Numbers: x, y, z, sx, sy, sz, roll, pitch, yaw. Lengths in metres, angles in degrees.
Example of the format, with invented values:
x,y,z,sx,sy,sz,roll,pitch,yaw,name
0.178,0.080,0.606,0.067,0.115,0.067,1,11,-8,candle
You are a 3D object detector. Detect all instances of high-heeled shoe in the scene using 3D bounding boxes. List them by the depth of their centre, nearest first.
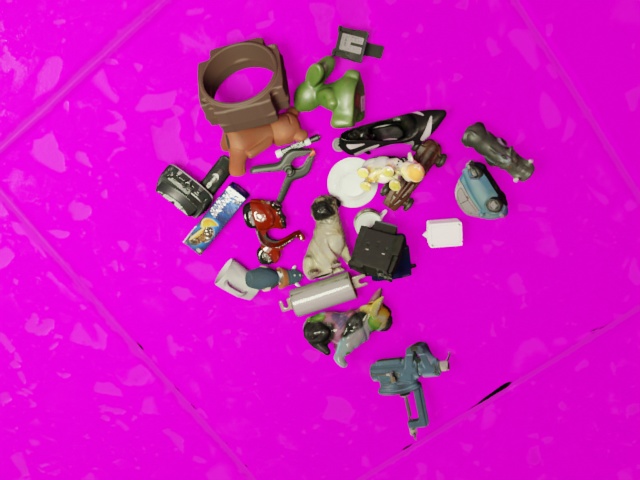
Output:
x,y,z,sx,sy,sz,roll,pitch,yaw,name
0.166,-0.267,1.265,0.249,0.145,0.086,-27,67,22,high-heeled shoe

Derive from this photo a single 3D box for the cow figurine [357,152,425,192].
x,y,z,sx,sy,sz,roll,pitch,yaw,name
0.179,-0.169,1.293,0.168,0.098,0.068,1,128,31,cow figurine

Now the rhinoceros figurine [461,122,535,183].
x,y,z,sx,sy,sz,roll,pitch,yaw,name
0.429,-0.212,1.288,0.190,0.112,0.073,38,101,1,rhinoceros figurine

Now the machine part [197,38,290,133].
x,y,z,sx,sy,sz,roll,pitch,yaw,name
-0.177,-0.360,1.243,0.201,0.087,0.201,-11,66,6,machine part

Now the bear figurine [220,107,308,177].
x,y,z,sx,sy,sz,roll,pitch,yaw,name
-0.137,-0.249,1.322,0.196,0.132,0.120,-16,67,-22,bear figurine

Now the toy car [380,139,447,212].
x,y,z,sx,sy,sz,roll,pitch,yaw,name
0.232,-0.160,1.343,0.089,0.053,0.202,34,103,-8,toy car

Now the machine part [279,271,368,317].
x,y,z,sx,sy,sz,roll,pitch,yaw,name
0.009,0.143,1.420,0.243,0.079,0.079,-19,103,7,machine part

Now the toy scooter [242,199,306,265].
x,y,z,sx,sy,sz,roll,pitch,yaw,name
-0.115,-0.029,1.383,0.135,0.075,0.183,-14,109,8,toy scooter

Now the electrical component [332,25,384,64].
x,y,z,sx,sy,sz,roll,pitch,yaw,name
0.092,-0.457,1.276,0.119,0.048,0.074,18,105,0,electrical component

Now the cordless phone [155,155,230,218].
x,y,z,sx,sy,sz,roll,pitch,yaw,name
-0.316,-0.161,1.370,0.146,0.089,0.184,39,92,-6,cordless phone

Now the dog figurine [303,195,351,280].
x,y,z,sx,sy,sz,roll,pitch,yaw,name
0.001,-0.005,1.388,0.172,0.121,0.190,-26,74,30,dog figurine

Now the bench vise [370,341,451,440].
x,y,z,sx,sy,sz,roll,pitch,yaw,name
0.252,0.399,1.441,0.224,0.129,0.240,-12,86,14,bench vise

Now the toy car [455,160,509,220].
x,y,z,sx,sy,sz,roll,pitch,yaw,name
0.387,-0.111,1.323,0.103,0.109,0.161,-35,92,28,toy car

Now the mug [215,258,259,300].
x,y,z,sx,sy,sz,roll,pitch,yaw,name
-0.211,0.113,1.414,0.107,0.110,0.081,33,104,-18,mug

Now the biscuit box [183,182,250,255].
x,y,z,sx,sy,sz,roll,pitch,yaw,name
-0.267,-0.056,1.391,0.059,0.063,0.202,39,104,-8,biscuit box

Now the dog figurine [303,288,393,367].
x,y,z,sx,sy,sz,roll,pitch,yaw,name
0.082,0.209,1.421,0.191,0.108,0.219,36,99,-4,dog figurine

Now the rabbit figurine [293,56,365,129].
x,y,z,sx,sy,sz,roll,pitch,yaw,name
0.011,-0.344,1.270,0.170,0.121,0.158,8,124,21,rabbit figurine

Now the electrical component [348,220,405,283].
x,y,z,sx,sy,sz,roll,pitch,yaw,name
0.141,0.022,1.303,0.115,0.058,0.134,15,70,13,electrical component

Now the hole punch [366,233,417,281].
x,y,z,sx,sy,sz,roll,pitch,yaw,name
0.179,0.053,1.384,0.142,0.092,0.115,-10,107,2,hole punch

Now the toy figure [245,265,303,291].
x,y,z,sx,sy,sz,roll,pitch,yaw,name
-0.119,0.098,1.409,0.154,0.058,0.064,1,100,-33,toy figure
